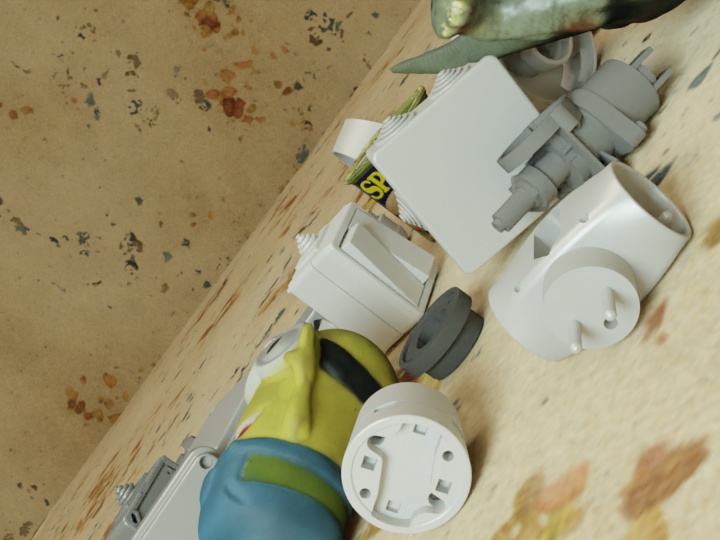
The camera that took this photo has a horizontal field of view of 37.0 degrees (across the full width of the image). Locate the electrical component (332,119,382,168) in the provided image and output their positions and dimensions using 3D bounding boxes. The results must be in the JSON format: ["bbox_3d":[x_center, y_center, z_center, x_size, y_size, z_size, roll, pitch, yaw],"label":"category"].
[{"bbox_3d":[0.026,-0.111,1.017,0.064,0.099,0.099,-61,10,-2],"label":"electrical component"}]

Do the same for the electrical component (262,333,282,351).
[{"bbox_3d":[-0.054,0.077,0.891,0.048,0.048,0.062,-56,16,-10],"label":"electrical component"}]

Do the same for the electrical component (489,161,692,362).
[{"bbox_3d":[0.092,0.006,0.430,0.077,0.043,0.079,-49,11,27],"label":"electrical component"}]

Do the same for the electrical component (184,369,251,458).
[{"bbox_3d":[-0.089,0.135,0.815,0.108,0.056,0.108,-45,13,43],"label":"electrical component"}]

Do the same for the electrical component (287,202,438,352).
[{"bbox_3d":[0.000,0.000,0.737,0.061,0.096,0.061,-45,13,35],"label":"electrical component"}]

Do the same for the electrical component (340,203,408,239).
[{"bbox_3d":[0.009,-0.035,0.919,0.035,0.061,0.035,-52,10,13],"label":"electrical component"}]

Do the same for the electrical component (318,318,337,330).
[{"bbox_3d":[-0.024,0.073,0.769,0.065,0.044,0.044,-59,10,-3],"label":"electrical component"}]

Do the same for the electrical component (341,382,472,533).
[{"bbox_3d":[0.021,0.081,0.478,0.055,0.055,0.047,-52,6,14],"label":"electrical component"}]

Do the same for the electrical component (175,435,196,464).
[{"bbox_3d":[-0.134,0.175,0.897,0.057,0.058,0.078,-58,10,-9],"label":"electrical component"}]

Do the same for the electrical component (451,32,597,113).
[{"bbox_3d":[0.109,-0.143,0.725,0.064,0.099,0.099,-27,28,57],"label":"electrical component"}]

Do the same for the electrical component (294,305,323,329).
[{"bbox_3d":[-0.022,0.041,0.848,0.083,0.047,0.076,-55,10,-6],"label":"electrical component"}]

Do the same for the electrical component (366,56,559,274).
[{"bbox_3d":[0.063,-0.061,0.613,0.100,0.099,0.048,-41,13,0],"label":"electrical component"}]

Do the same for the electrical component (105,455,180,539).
[{"bbox_3d":[-0.133,0.180,0.748,0.061,0.096,0.061,-50,9,41],"label":"electrical component"}]

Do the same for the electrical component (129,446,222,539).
[{"bbox_3d":[-0.101,0.174,0.673,0.113,0.078,0.057,-56,6,-13],"label":"electrical component"}]
